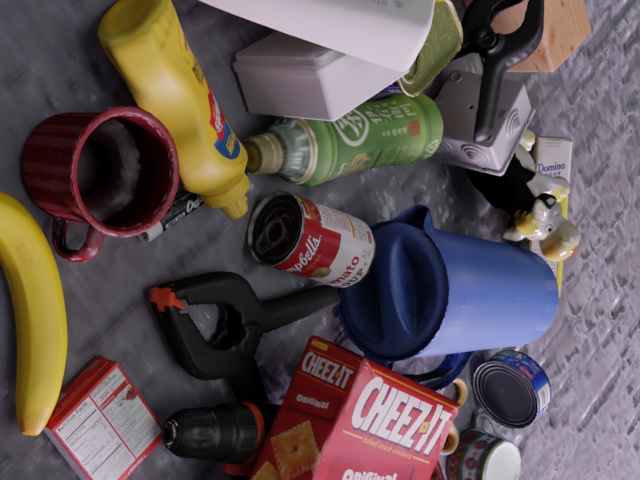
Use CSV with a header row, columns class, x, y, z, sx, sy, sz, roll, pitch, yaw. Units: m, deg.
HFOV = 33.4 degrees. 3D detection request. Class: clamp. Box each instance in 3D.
class,x,y,z,sx,sy,sz,roll,pitch,yaw
clamp,-0.064,0.078,0.935,0.209,0.036,0.164,43,66,-43
clamp,0.166,-0.180,1.040,0.171,0.120,0.039,-41,172,4

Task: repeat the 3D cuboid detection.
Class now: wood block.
class,x,y,z,sx,sy,sz,roll,pitch,yaw
wood block,0.201,-0.286,1.109,0.090,0.091,0.206,-45,125,-31

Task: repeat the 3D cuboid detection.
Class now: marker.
class,x,y,z,sx,sy,sz,roll,pitch,yaw
marker,-0.104,-0.036,0.890,0.120,0.020,0.020,-38,121,-35

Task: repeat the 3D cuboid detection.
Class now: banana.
class,x,y,z,sx,sy,sz,roll,pitch,yaw
banana,-0.217,0.043,0.774,0.069,0.037,0.198,-29,114,-38

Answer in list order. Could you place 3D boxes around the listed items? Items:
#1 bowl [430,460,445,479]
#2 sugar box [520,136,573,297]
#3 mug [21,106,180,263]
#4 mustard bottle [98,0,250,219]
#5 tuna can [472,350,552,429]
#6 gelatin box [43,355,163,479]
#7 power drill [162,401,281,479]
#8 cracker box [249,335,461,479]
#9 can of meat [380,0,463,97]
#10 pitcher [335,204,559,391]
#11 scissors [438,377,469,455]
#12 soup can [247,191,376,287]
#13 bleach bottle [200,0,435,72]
class,x,y,z,sx,sy,sz,roll,pitch,yaw
bowl,0.073,0.254,1.061,0.162,0.055,0.162,46,33,-42
sugar box,0.254,-0.029,1.205,0.093,0.048,0.176,-50,146,-82
mug,-0.167,-0.041,0.781,0.093,0.082,0.117,18,83,-45
mustard bottle,-0.104,-0.095,0.834,0.058,0.096,0.191,-22,121,6
tuna can,0.216,0.167,1.198,0.033,0.086,0.086,-31,117,-41
gelatin box,-0.172,0.147,0.842,0.073,0.030,0.089,-47,127,-28
power drill,-0.074,0.228,0.913,0.184,0.057,0.188,10,101,-43
cracker box,0.019,0.209,0.906,0.164,0.072,0.213,31,82,-48
can of meat,0.069,-0.180,0.996,0.102,0.084,0.057,-49,127,-29
pitcher,0.136,0.065,1.078,0.242,0.149,0.145,6,53,-49
scissors,0.105,0.156,1.134,0.096,0.016,0.201,-57,131,-25
soup can,-0.006,0.001,0.959,0.102,0.069,0.068,19,83,-45
bleach bottle,-0.037,-0.213,0.829,0.250,0.068,0.102,16,53,-10
